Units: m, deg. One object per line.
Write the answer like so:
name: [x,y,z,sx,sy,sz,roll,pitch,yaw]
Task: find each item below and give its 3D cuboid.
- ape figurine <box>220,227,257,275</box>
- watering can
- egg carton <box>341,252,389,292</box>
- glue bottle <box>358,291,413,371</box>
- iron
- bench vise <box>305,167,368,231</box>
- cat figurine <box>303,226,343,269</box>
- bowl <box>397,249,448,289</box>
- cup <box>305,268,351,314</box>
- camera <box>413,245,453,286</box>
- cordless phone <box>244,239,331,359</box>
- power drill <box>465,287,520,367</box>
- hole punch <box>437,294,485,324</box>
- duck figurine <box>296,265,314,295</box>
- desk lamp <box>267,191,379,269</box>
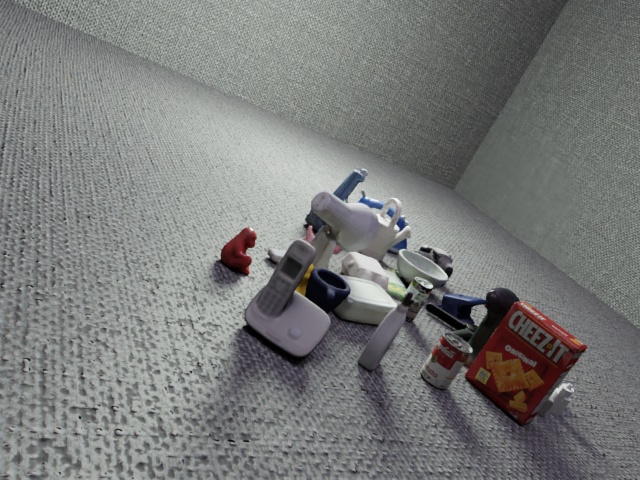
ape figurine: [-0.165,0.016,1.228,0.076,0.092,0.078,27,18,-6]
watering can: [0.199,-0.039,1.762,0.173,0.194,0.100,11,24,-43]
egg carton: [0.113,0.089,1.483,0.107,0.069,0.150,20,19,-25]
glue bottle: [0.136,0.172,1.117,0.037,0.173,0.078,34,18,16]
iron: [0.208,-0.058,1.917,0.258,0.141,0.118,26,18,-9]
bench vise: [0.066,-0.119,1.742,0.121,0.219,0.208,33,18,14]
cat figurine: [0.014,0.005,1.486,0.128,0.117,0.067,23,18,-18]
bowl: [0.293,0.102,1.714,0.167,0.074,0.167,26,18,-9]
cup: [0.005,0.124,1.180,0.092,0.095,0.117,26,18,-9]
camera: [0.350,0.064,1.861,0.137,0.101,0.142,18,20,-31]
cordless phone: [-0.037,0.104,1.023,0.147,0.185,0.094,32,18,11]
power drill: [0.405,0.203,1.381,0.075,0.208,0.230,38,20,28]
hole punch: [0.404,0.182,1.631,0.109,0.091,0.100,7,28,-49]
duck figurine: [-0.050,0.081,1.233,0.105,0.086,0.077,15,22,-36]
desk lamp: [0.016,-0.008,1.369,0.204,0.213,0.117,13,23,-41]
